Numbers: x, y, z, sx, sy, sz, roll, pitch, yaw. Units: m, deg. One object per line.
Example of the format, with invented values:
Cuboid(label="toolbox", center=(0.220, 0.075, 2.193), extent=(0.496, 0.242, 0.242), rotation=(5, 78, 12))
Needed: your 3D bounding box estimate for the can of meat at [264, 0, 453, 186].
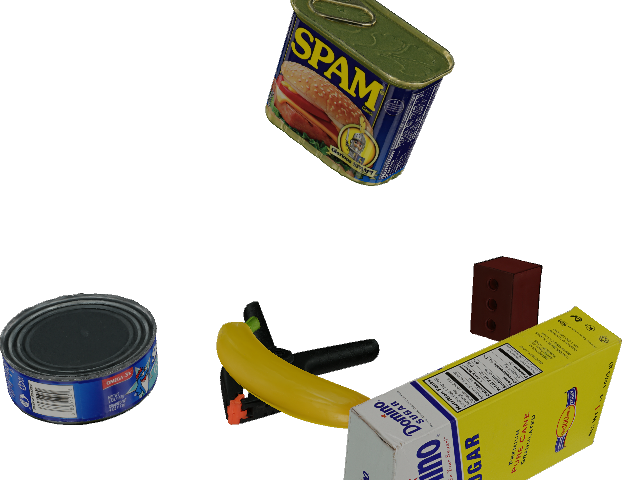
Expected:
Cuboid(label="can of meat", center=(0.019, -0.094, 0.648), extent=(0.102, 0.084, 0.057), rotation=(39, 44, 20))

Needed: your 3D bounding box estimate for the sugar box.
Cuboid(label="sugar box", center=(0.096, 0.111, 0.631), extent=(0.175, 0.093, 0.048), rotation=(-22, 42, -31))

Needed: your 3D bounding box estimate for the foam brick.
Cuboid(label="foam brick", center=(0.191, 0.061, 1.102), extent=(0.051, 0.078, 0.053), rotation=(-14, 20, -43))

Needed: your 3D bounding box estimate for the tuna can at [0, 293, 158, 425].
Cuboid(label="tuna can", center=(-0.134, 0.066, 0.600), extent=(0.086, 0.034, 0.086), rotation=(0, 28, 0))

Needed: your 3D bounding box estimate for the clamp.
Cuboid(label="clamp", center=(-0.035, 0.134, 1.133), extent=(0.165, 0.036, 0.209), rotation=(12, 26, 13))

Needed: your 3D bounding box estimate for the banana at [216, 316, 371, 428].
Cuboid(label="banana", center=(-0.032, 0.105, 0.860), extent=(0.069, 0.037, 0.198), rotation=(-20, 32, -28))
